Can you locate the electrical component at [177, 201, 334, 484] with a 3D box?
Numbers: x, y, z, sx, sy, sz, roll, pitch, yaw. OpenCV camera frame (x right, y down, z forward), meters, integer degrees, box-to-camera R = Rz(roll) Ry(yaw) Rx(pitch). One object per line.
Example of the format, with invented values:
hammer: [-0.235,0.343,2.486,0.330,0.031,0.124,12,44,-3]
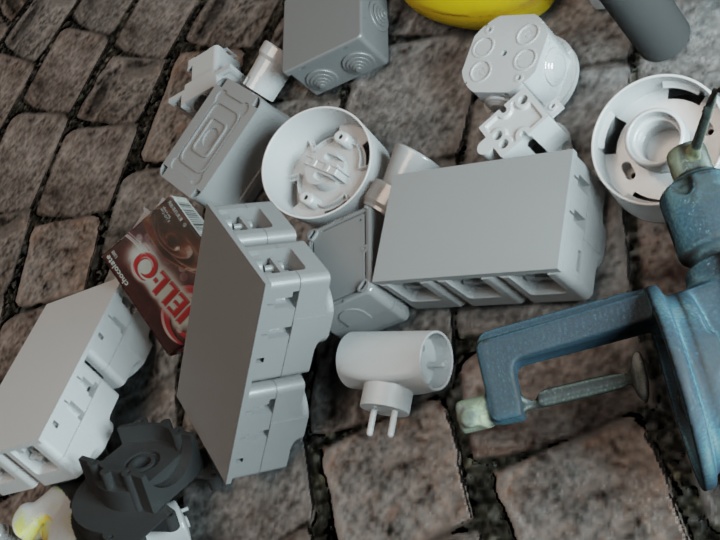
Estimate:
electrical component: [-0.081,0.053,0.816,0.105,0.060,0.186,50,136,43]

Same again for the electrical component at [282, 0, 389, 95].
electrical component: [-0.021,-0.216,0.974,0.100,0.048,0.099,-19,57,31]

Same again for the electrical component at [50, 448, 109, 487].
electrical component: [-0.253,0.176,0.962,0.046,0.040,0.040,-33,50,29]

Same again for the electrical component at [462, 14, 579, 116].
electrical component: [0.122,-0.153,0.824,0.080,0.051,0.080,-18,57,31]

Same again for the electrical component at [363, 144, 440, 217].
electrical component: [0.034,-0.066,0.854,0.045,0.045,0.055,30,88,44]

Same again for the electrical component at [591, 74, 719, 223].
electrical component: [0.207,-0.082,0.726,0.099,0.064,0.099,-7,76,31]

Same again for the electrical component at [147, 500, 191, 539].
electrical component: [-0.170,0.213,0.854,0.078,0.040,0.040,-20,46,-15]

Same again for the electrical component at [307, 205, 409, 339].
electrical component: [0.000,0.000,0.839,0.062,0.061,0.096,-23,49,29]

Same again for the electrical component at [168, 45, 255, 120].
electrical component: [-0.145,-0.183,1.061,0.081,0.042,0.063,-22,53,28]

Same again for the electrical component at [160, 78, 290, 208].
electrical component: [-0.120,-0.109,0.992,0.078,0.057,0.113,35,91,44]

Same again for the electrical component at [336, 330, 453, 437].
electrical component: [0.022,0.083,0.786,0.077,0.043,0.079,-3,66,38]

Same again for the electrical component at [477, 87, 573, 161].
electrical component: [0.125,-0.095,0.788,0.066,0.055,0.048,-41,48,14]

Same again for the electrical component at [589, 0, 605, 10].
electrical component: [0.189,-0.244,0.811,0.061,0.062,0.096,-8,63,36]

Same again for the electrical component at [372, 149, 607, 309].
electrical component: [0.094,-0.024,0.772,0.150,0.062,0.089,-5,65,37]

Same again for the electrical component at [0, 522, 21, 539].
electrical component: [-0.303,0.243,0.943,0.040,0.078,0.040,-23,41,22]

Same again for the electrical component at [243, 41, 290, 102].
electrical component: [-0.085,-0.187,1.018,0.040,0.040,0.046,39,99,44]

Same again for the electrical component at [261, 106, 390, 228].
electrical component: [-0.025,-0.081,0.896,0.099,0.064,0.099,-18,57,31]

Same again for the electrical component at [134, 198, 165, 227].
electrical component: [-0.185,-0.021,1.008,0.064,0.042,0.081,33,91,42]

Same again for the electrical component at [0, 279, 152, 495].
electrical component: [-0.262,0.104,0.957,0.105,0.060,0.186,-18,37,31]
